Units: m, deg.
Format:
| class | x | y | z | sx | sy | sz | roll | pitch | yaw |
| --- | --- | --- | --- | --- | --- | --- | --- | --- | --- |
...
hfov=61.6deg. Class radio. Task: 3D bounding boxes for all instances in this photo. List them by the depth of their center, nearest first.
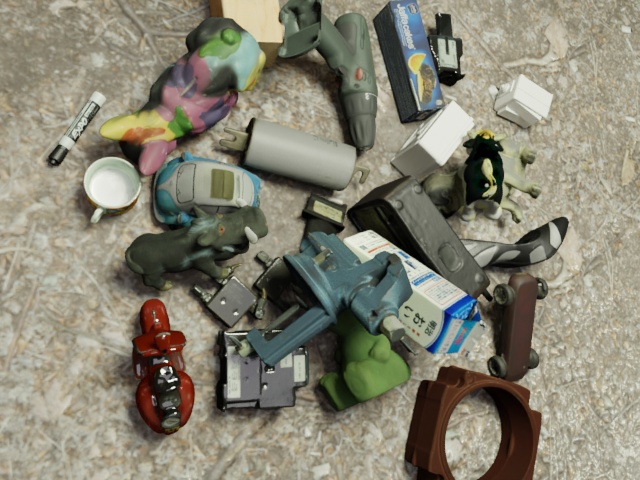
| class | x | y | z | sx | sy | sz | roll | pitch | yaw |
| --- | --- | --- | --- | --- | --- | --- | --- | --- | --- |
| radio | 0.156 | 0.014 | 0.855 | 0.073 | 0.131 | 0.229 | -41 | 97 | -23 |

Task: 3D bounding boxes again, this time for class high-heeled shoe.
| class | x | y | z | sx | sy | sz | roll | pitch | yaw |
| --- | --- | --- | --- | --- | --- | --- | --- | --- | --- |
| high-heeled shoe | 0.321 | -0.004 | 0.944 | 0.249 | 0.086 | 0.145 | -40 | 98 | -16 |

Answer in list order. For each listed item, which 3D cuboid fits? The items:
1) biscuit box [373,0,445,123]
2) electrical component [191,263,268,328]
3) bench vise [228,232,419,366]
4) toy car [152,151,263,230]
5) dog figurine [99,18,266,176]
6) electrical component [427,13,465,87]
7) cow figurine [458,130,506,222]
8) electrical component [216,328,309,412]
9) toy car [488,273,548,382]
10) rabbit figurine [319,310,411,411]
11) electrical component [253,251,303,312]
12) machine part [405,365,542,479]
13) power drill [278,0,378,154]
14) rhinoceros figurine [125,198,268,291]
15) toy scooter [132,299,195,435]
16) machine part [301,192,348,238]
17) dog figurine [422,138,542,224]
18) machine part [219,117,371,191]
| class | x | y | z | sx | sy | sz | roll | pitch | yaw |
| --- | --- | --- | --- | --- | --- | --- | --- | --- | --- |
| biscuit box | 0.156 | -0.313 | 0.942 | 0.059 | 0.063 | 0.202 | -14 | 87 | -23 |
| electrical component | -0.126 | 0.083 | 0.785 | 0.078 | 0.045 | 0.102 | -43 | 98 | -22 |
| bench vise | -0.001 | 0.095 | 0.724 | 0.241 | 0.128 | 0.224 | -36 | 56 | -9 |
| toy car | -0.154 | -0.066 | 0.767 | 0.162 | 0.103 | 0.109 | 6 | 81 | -18 |
| dog figurine | -0.191 | -0.189 | 0.736 | 0.108 | 0.191 | 0.219 | 44 | 55 | -13 |
| electrical component | 0.218 | -0.345 | 0.978 | 0.075 | 0.048 | 0.119 | -5 | 83 | -22 |
| cow figurine | 0.253 | -0.119 | 0.839 | 0.068 | 0.098 | 0.167 | 2 | 63 | 11 |
| electrical component | -0.082 | 0.185 | 0.780 | 0.134 | 0.058 | 0.115 | 3 | 83 | -20 |
| toy car | 0.337 | 0.151 | 0.927 | 0.089 | 0.053 | 0.201 | -10 | 111 | -23 |
| rabbit figurine | 0.066 | 0.147 | 0.814 | 0.159 | 0.121 | 0.170 | -18 | 73 | -26 |
| electrical component | -0.070 | 0.062 | 0.821 | 0.094 | 0.021 | 0.063 | 45 | 70 | -10 |
| machine part | 0.252 | 0.318 | 0.871 | 0.201 | 0.087 | 0.201 | 20 | 76 | -15 |
| power drill | 0.027 | -0.272 | 0.838 | 0.207 | 0.086 | 0.232 | 17 | 67 | -48 |
| rhinoceros figurine | -0.163 | 0.001 | 0.725 | 0.190 | 0.112 | 0.073 | -16 | 55 | -1 |
| toy scooter | -0.203 | 0.167 | 0.695 | 0.075 | 0.135 | 0.183 | -8 | 86 | -23 |
| machine part | -0.002 | -0.003 | 0.850 | 0.084 | 0.039 | 0.139 | 20 | 74 | -25 |
| dog figurine | 0.268 | -0.118 | 0.945 | 0.191 | 0.121 | 0.172 | 6 | 46 | -3 |
| machine part | -0.034 | -0.131 | 0.834 | 0.243 | 0.079 | 0.079 | 13 | 78 | -17 |
